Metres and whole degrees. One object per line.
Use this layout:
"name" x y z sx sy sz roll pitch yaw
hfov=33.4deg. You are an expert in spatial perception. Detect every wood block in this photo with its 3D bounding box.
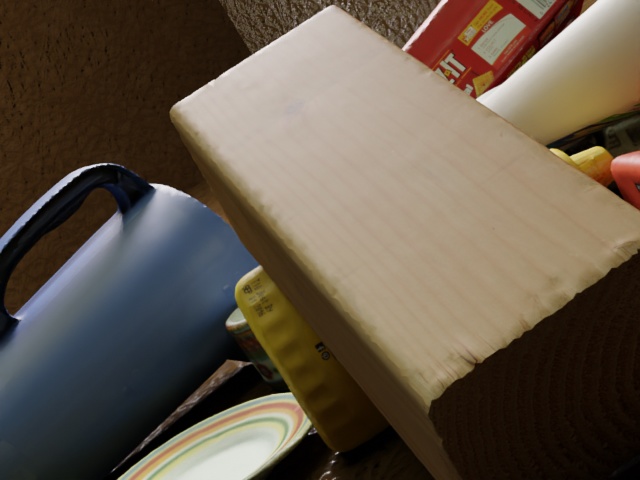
"wood block" 0.033 0.000 0.402 0.090 0.090 0.206 -34 41 -8

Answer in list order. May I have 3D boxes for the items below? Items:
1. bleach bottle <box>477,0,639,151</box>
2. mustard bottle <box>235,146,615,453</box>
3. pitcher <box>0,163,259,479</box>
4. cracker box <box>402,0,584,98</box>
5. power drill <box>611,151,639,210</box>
"bleach bottle" 0.154 -0.089 0.610 0.102 0.068 0.251 -22 -5 -22
"mustard bottle" 0.061 0.012 0.513 0.191 0.096 0.058 -33 -3 -5
"pitcher" -0.158 0.076 0.702 0.242 0.149 0.145 -46 -20 -30
"cracker box" 0.120 -0.128 0.813 0.164 0.072 0.213 -50 -10 0
"power drill" 0.227 -0.059 0.470 0.187 0.057 0.184 -32 6 4
